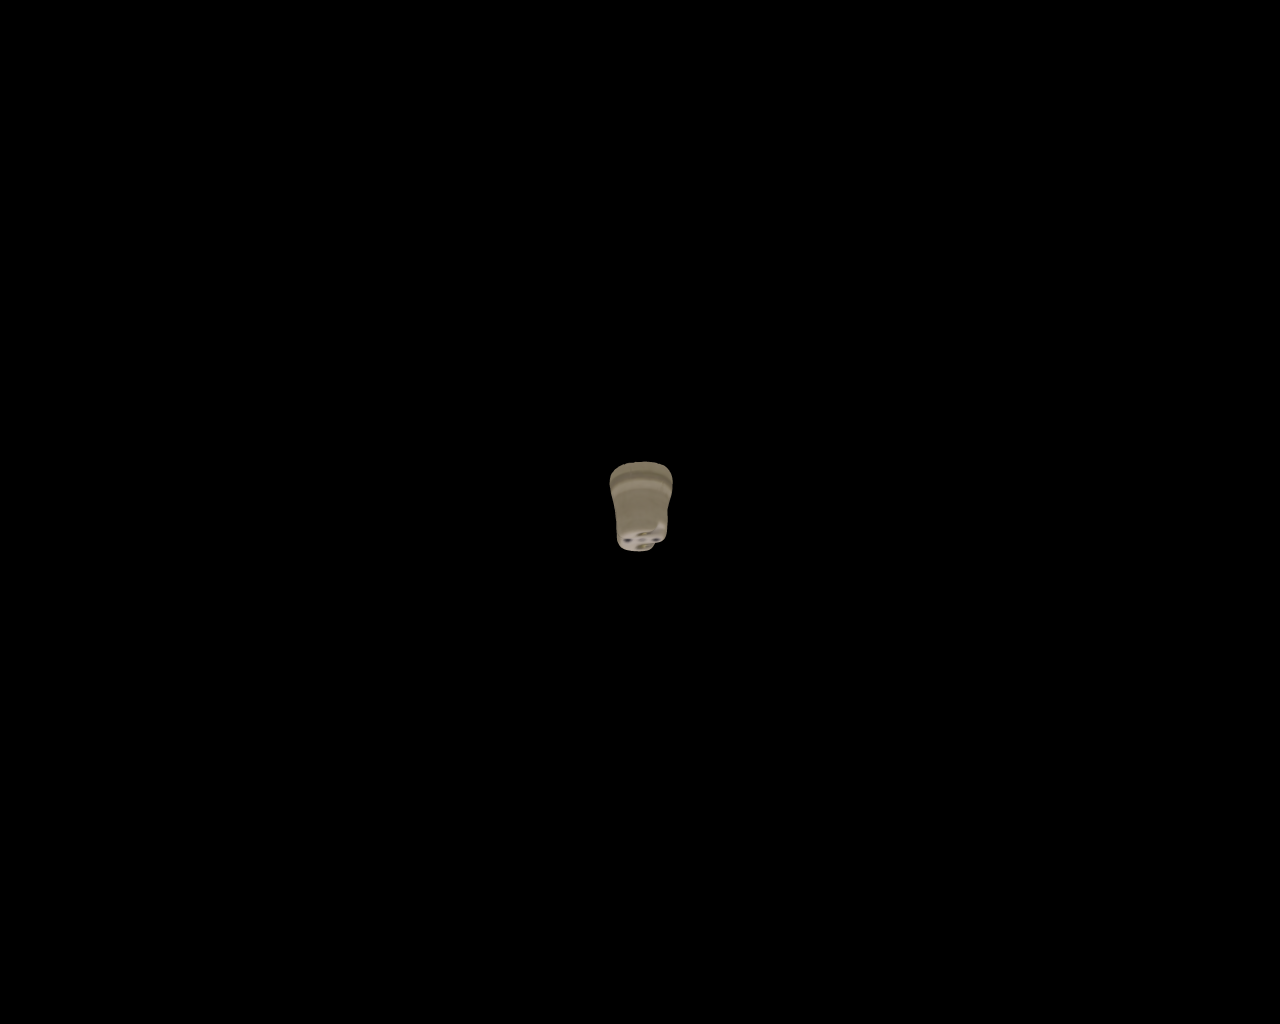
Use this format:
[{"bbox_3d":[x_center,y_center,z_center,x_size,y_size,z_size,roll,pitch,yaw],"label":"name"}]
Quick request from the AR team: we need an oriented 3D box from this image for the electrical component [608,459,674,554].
[{"bbox_3d":[0.001,-0.003,0.650,0.040,0.046,0.040,0,-27,0],"label":"electrical component"}]
